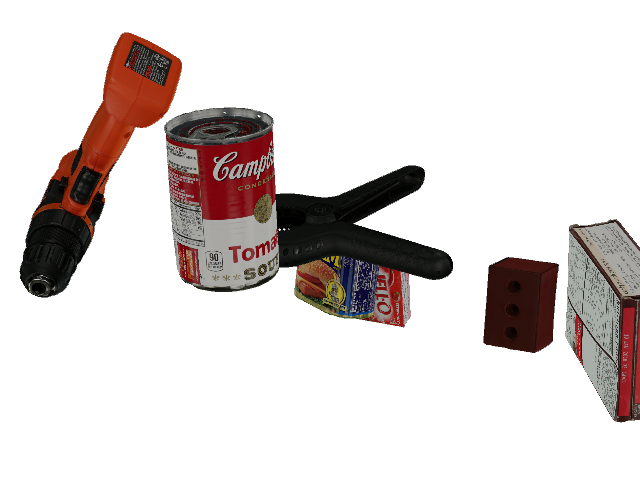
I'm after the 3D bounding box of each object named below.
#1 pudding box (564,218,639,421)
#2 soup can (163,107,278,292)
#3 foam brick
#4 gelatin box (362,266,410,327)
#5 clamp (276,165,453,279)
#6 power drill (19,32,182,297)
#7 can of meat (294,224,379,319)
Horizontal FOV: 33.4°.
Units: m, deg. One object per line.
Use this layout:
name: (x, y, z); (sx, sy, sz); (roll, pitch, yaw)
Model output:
pudding box: (0.191, 0.049, 0.690); (0.039, 0.090, 0.113); (-5, 25, -4)
soup can: (-0.062, -0.026, 0.681); (0.068, 0.102, 0.068); (-2, 23, 1)
foam brick: (0.186, 0.059, 0.992); (0.053, 0.078, 0.051); (8, 14, 29)
gelatin box: (0.073, 0.060, 1.334); (0.073, 0.089, 0.030); (8, 31, 24)
clamp: (0.006, -0.017, 0.926); (0.210, 0.036, 0.164); (-1, 31, 4)
power drill: (-0.184, -0.063, 0.870); (0.057, 0.188, 0.184); (26, 32, -19)
can of meat: (0.017, 0.028, 1.123); (0.057, 0.084, 0.102); (-6, 20, -37)
